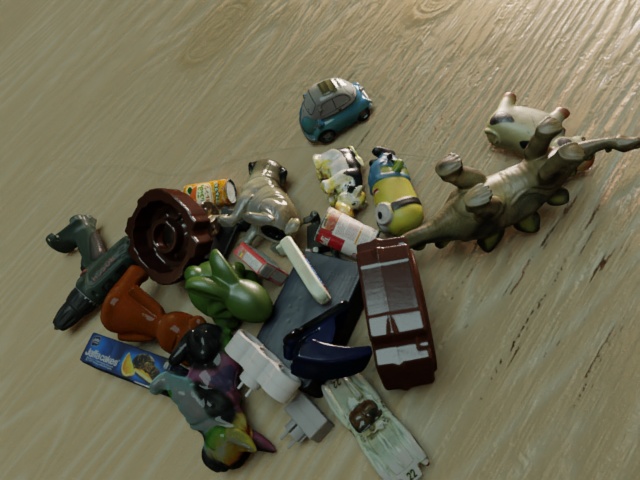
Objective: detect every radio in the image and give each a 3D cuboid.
[{"bbox_3d":[-0.014,0.137,0.925,0.131,0.073,0.229,17,67,27],"label":"radio"}]

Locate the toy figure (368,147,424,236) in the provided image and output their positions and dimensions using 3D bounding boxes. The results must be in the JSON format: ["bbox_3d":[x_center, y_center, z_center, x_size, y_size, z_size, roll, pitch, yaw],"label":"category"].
[{"bbox_3d":[0.136,-0.091,0.993,0.089,0.082,0.180,-14,56,14],"label":"toy figure"}]

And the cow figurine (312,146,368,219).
[{"bbox_3d":[0.052,-0.108,1.043,0.098,0.068,0.167,-22,58,-1],"label":"cow figurine"}]

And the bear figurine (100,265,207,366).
[{"bbox_3d":[-0.301,0.143,1.010,0.196,0.120,0.132,16,22,0],"label":"bear figurine"}]

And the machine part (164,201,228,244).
[{"bbox_3d":[-0.289,-0.033,1.082,0.243,0.079,0.079,-7,60,27],"label":"machine part"}]

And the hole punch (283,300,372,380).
[{"bbox_3d":[0.010,0.165,0.790,0.116,0.142,0.092,-26,70,-17],"label":"hole punch"}]

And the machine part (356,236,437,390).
[{"bbox_3d":[0.117,0.111,0.813,0.087,0.201,0.201,-12,59,9],"label":"machine part"}]

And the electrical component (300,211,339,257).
[{"bbox_3d":[-0.001,-0.004,1.014,0.078,0.045,0.102,-5,61,18],"label":"electrical component"}]

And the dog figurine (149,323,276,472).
[{"bbox_3d":[-0.155,0.261,0.884,0.219,0.108,0.191,30,80,26],"label":"dog figurine"}]

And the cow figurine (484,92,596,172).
[{"bbox_3d":[0.386,-0.174,0.949,0.195,0.085,0.127,29,69,28],"label":"cow figurine"}]

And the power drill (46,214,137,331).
[{"bbox_3d":[-0.504,0.052,1.140,0.232,0.085,0.207,-42,53,-8],"label":"power drill"}]

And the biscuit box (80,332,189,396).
[{"bbox_3d":[-0.346,0.230,0.994,0.203,0.062,0.059,11,66,24],"label":"biscuit box"}]

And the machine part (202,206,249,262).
[{"bbox_3d":[-0.193,-0.006,1.087,0.084,0.039,0.139,15,66,20],"label":"machine part"}]

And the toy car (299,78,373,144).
[{"bbox_3d":[0.024,-0.283,1.128,0.162,0.102,0.109,-25,58,7],"label":"toy car"}]

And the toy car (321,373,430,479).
[{"bbox_3d":[0.081,0.281,0.818,0.073,0.056,0.202,-40,56,-5],"label":"toy car"}]

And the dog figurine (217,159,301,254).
[{"bbox_3d":[-0.086,-0.084,1.038,0.173,0.121,0.190,8,58,23],"label":"dog figurine"}]

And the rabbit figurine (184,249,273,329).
[{"bbox_3d":[-0.151,0.084,0.932,0.170,0.159,0.121,12,61,47],"label":"rabbit figurine"}]

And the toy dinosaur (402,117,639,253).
[{"bbox_3d":[0.262,-0.053,0.855,0.472,0.198,0.105,-21,56,17],"label":"toy dinosaur"}]

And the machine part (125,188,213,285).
[{"bbox_3d":[-0.283,-0.008,1.007,0.180,0.056,0.179,4,98,26],"label":"machine part"}]
